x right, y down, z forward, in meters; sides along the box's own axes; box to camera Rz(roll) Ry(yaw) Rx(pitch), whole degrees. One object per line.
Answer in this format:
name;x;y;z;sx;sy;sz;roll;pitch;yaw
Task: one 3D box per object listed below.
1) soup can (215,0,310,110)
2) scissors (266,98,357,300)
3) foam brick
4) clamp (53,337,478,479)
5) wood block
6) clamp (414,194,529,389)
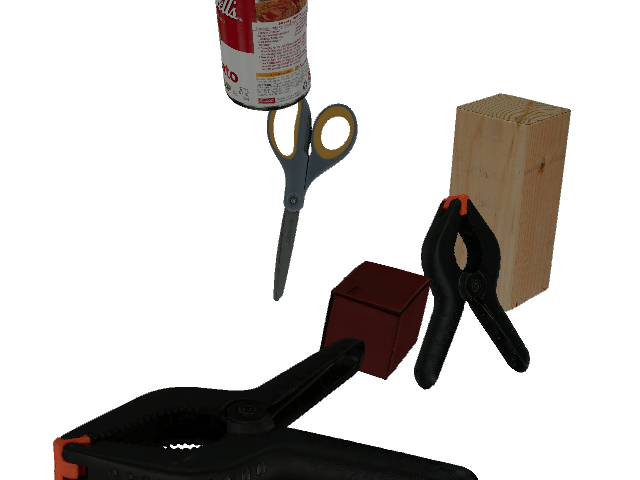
soup can;-0.041;-0.155;0.778;0.068;0.102;0.068;-1;43;1
scissors;-0.007;-0.047;1.020;0.096;0.202;0.016;-6;-3;5
foam brick;0.039;0.054;0.752;0.053;0.051;0.078;16;21;18
clamp;-0.038;0.102;0.584;0.209;0.036;0.165;-2;22;-14
wood block;0.198;-0.042;1.145;0.090;0.206;0.090;21;28;37
clamp;0.120;0.048;0.941;0.120;0.171;0.039;-15;0;-35
